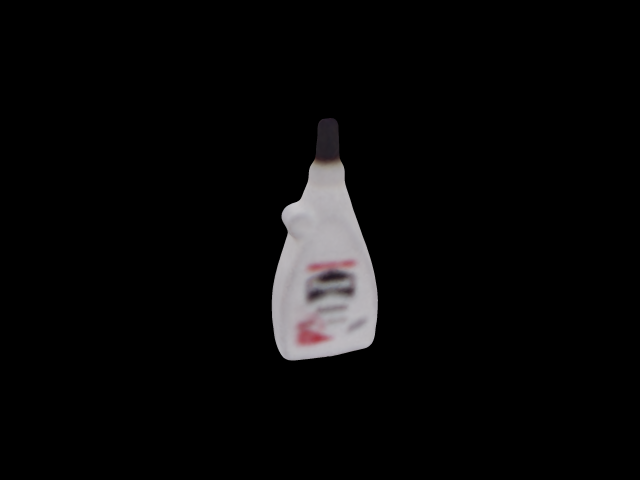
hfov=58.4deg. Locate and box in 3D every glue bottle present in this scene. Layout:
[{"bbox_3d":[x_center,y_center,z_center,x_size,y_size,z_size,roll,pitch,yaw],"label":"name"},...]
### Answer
[{"bbox_3d":[0.004,0.001,0.400,0.078,0.173,0.037,-8,26,-18],"label":"glue bottle"}]
